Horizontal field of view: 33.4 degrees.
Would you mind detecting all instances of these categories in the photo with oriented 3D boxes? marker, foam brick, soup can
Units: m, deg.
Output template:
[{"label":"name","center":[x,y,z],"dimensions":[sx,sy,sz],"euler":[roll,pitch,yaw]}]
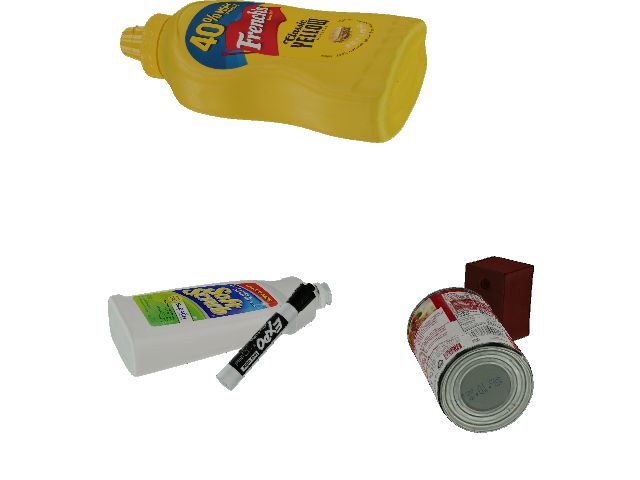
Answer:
[{"label":"marker","center":[-0.046,0.084,0.956],"dimensions":[0.121,0.020,0.020],"euler":[-47,19,-18]},{"label":"foam brick","center":[0.183,0.061,1.103],"dimensions":[0.051,0.078,0.053],"euler":[-14,20,-43]},{"label":"soup can","center":[0.105,0.083,0.757],"dimensions":[0.068,0.068,0.102],"euler":[0,19,-7]}]

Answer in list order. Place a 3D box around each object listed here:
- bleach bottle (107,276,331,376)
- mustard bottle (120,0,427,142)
[{"label":"bleach bottle","center":[-0.109,0.084,1.228],"dimensions":[0.250,0.068,0.103],"euler":[-12,34,-23]},{"label":"mustard bottle","center":[-0.036,-0.112,0.662],"dimensions":[0.192,0.058,0.096],"euler":[10,45,18]}]
